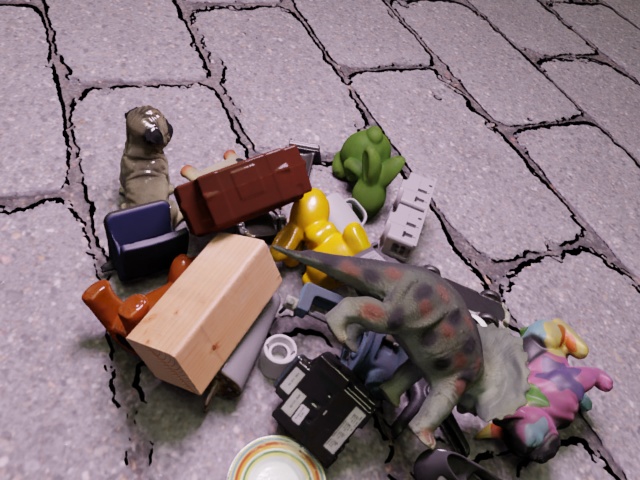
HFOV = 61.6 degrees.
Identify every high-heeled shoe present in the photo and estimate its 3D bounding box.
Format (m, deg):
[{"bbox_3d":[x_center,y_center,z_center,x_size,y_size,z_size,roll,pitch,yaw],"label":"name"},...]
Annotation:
[{"bbox_3d":[0.237,0.332,0.695,0.249,0.145,0.086,15,49,1],"label":"high-heeled shoe"}]

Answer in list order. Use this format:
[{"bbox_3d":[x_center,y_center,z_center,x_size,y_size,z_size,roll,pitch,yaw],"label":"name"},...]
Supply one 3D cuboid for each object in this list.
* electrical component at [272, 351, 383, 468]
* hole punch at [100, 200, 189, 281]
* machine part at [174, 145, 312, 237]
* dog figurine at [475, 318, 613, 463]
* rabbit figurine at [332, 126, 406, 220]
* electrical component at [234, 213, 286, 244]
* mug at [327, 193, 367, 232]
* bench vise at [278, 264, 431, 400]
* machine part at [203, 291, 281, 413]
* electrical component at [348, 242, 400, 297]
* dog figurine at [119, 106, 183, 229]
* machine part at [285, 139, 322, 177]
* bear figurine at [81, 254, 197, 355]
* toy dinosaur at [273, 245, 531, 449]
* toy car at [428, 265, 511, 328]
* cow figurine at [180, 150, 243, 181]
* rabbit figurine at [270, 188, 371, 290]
[{"bbox_3d":[0.002,0.223,0.747,0.134,0.058,0.115,42,92,14],"label":"electrical component"},{"bbox_3d":[-0.270,0.013,0.851,0.142,0.115,0.092,-22,46,-31],"label":"hole punch"},{"bbox_3d":[-0.125,-0.075,0.861,0.201,0.201,0.087,-23,98,-14],"label":"machine part"},{"bbox_3d":[0.327,0.232,0.834,0.219,0.108,0.192,-15,57,-22],"label":"dog figurine"},{"bbox_3d":[0.107,-0.127,1.071,0.121,0.159,0.170,10,63,-20],"label":"rabbit figurine"},{"bbox_3d":[-0.106,-0.024,0.978,0.102,0.045,0.078,-1,52,-16],"label":"electrical component"},{"bbox_3d":[0.044,-0.027,1.003,0.109,0.080,0.107,-29,74,-34],"label":"mug"},{"bbox_3d":[0.060,0.124,0.841,0.240,0.128,0.224,25,55,-8],"label":"bench vise"},{"bbox_3d":[-0.121,0.144,0.807,0.079,0.079,0.243,21,49,3],"label":"machine part"},{"bbox_3d":[0.090,0.064,0.795,0.075,0.047,0.119,-23,48,-23],"label":"electrical component"},{"bbox_3d":[-0.291,-0.108,0.905,0.121,0.190,0.172,-14,57,-25],"label":"dog figurine"},{"bbox_3d":[-0.038,-0.161,1.120,0.084,0.039,0.139,17,46,-7],"label":"machine part"},{"bbox_3d":[-0.228,0.074,0.808,0.120,0.131,0.196,17,50,32],"label":"bear figurine"},{"bbox_3d":[0.131,0.114,0.693,0.192,0.131,0.404,-39,108,-8],"label":"toy dinosaur"},{"bbox_3d":[0.240,0.106,0.952,0.202,0.056,0.073,23,42,4],"label":"toy car"},{"bbox_3d":[-0.148,-0.110,1.016,0.195,0.085,0.127,-26,55,-34],"label":"cow figurine"},{"bbox_3d":[-0.002,-0.003,0.919,0.162,0.121,0.173,-30,70,14],"label":"rabbit figurine"}]
